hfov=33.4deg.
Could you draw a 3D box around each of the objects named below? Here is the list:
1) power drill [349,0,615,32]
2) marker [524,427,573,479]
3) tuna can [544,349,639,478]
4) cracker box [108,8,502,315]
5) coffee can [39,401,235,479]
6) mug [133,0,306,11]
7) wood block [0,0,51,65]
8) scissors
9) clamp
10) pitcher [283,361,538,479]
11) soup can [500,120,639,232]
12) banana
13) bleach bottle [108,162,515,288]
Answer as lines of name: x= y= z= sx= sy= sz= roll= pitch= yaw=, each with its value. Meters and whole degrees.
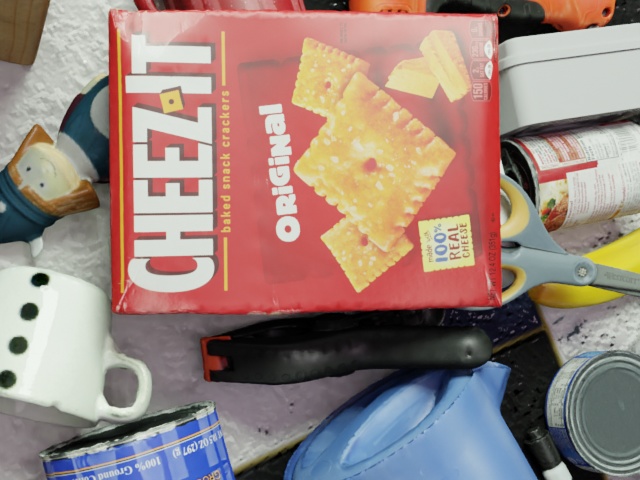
power drill: x=0.107 y=-0.210 z=0.713 sx=0.187 sy=0.057 sz=0.184 roll=-1 pitch=103 yaw=-15
marker: x=0.173 y=0.182 z=0.729 sx=0.020 sy=0.020 sz=0.121 roll=-28 pitch=93 yaw=-19
tuna can: x=0.199 y=0.119 z=0.738 sx=0.086 sy=0.034 sz=0.086 roll=2 pitch=83 yaw=-18
cracker box: x=-0.008 y=-0.043 z=0.593 sx=0.213 sy=0.072 sz=0.164 roll=-1 pitch=93 yaw=-8
coffee can: x=-0.089 y=0.173 z=0.600 sx=0.102 sy=0.103 sz=0.140 roll=-15 pitch=88 yaw=-19
mug: x=-0.065 y=-0.154 z=0.650 sx=0.117 sy=0.093 sz=0.081 roll=-25 pitch=97 yaw=-46
wood block: x=-0.178 y=-0.168 z=0.556 sx=0.090 sy=0.206 sz=0.091 roll=12 pitch=80 yaw=-17
scissors: x=0.156 y=0.001 z=0.671 sx=0.201 sy=0.016 sz=0.096 roll=-4 pitch=95 yaw=-14
clamp: x=0.017 y=0.064 z=0.644 sx=0.171 sy=0.120 sz=0.039 roll=-10 pitch=94 yaw=-15
pitcher: x=0.085 y=0.206 z=0.647 sx=0.243 sy=0.149 sz=0.144 roll=57 pitch=39 yaw=-8
soup can: x=0.172 y=-0.043 z=0.730 sx=0.102 sy=0.069 sz=0.068 roll=-11 pitch=87 yaw=-20
banana: x=0.225 y=0.003 z=0.747 sx=0.197 sy=0.037 sz=0.069 roll=-31 pitch=137 yaw=-12
bleach bottle: x=-0.004 y=0.001 z=0.671 sx=0.250 sy=0.068 sz=0.102 roll=-10 pitch=90 yaw=-16
